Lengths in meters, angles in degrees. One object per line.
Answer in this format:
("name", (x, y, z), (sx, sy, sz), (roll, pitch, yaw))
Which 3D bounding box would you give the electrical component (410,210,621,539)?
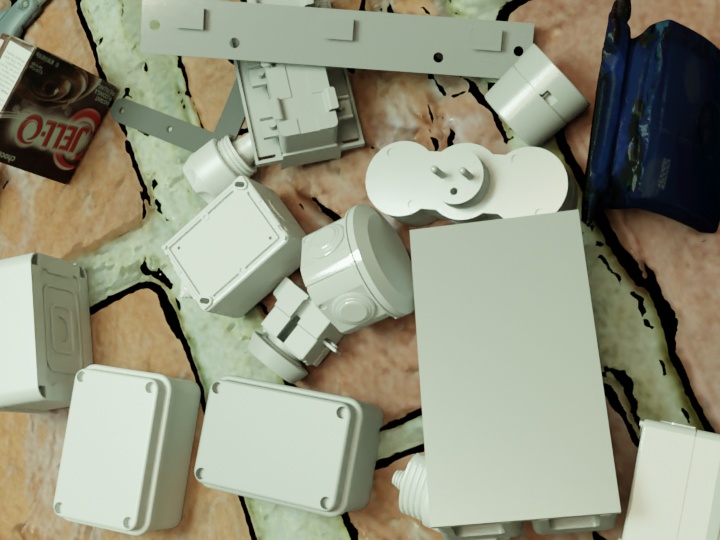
("electrical component", (0.093, 0.065, 0.660), (0.105, 0.060, 0.186), (-7, 66, 9))

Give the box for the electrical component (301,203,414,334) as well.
("electrical component", (0.000, 0.000, 0.723), (0.051, 0.080, 0.080), (-25, 73, 22))

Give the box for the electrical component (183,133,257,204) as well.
("electrical component", (-0.096, -0.079, 0.793), (0.062, 0.043, 0.043), (-35, 70, 12))

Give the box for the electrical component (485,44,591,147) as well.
("electrical component", (0.116, -0.113, 0.709), (0.047, 0.055, 0.055), (-43, 69, 14))

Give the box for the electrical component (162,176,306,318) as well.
("electrical component", (-0.089, -0.010, 0.769), (0.096, 0.061, 0.061), (-41, 69, 11))

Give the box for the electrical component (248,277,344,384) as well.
("electrical component", (-0.045, 0.045, 0.752), (0.066, 0.048, 0.055), (38, 89, 22))

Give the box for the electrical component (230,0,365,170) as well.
("electrical component", (-0.048, -0.142, 0.767), (0.079, 0.063, 0.121), (-12, 76, -6))

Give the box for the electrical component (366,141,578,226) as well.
("electrical component", (0.068, -0.058, 0.707), (0.138, 0.074, 0.052), (5, 83, 22))

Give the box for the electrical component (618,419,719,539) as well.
("electrical component", (0.188, 0.140, 0.632), (0.061, 0.062, 0.096), (10, 85, 17))

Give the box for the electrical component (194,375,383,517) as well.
("electrical component", (-0.049, 0.119, 0.734), (0.113, 0.057, 0.078), (8, 84, 23))

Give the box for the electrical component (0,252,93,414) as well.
("electrical component", (-0.249, 0.049, 0.814), (0.057, 0.078, 0.113), (-11, 77, 17))

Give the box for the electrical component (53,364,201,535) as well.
("electrical component", (-0.169, 0.129, 0.780), (0.078, 0.057, 0.113), (6, 83, 22))

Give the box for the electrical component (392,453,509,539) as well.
("electrical component", (0.058, 0.148, 0.694), (0.081, 0.043, 0.043), (19, 88, 23))
